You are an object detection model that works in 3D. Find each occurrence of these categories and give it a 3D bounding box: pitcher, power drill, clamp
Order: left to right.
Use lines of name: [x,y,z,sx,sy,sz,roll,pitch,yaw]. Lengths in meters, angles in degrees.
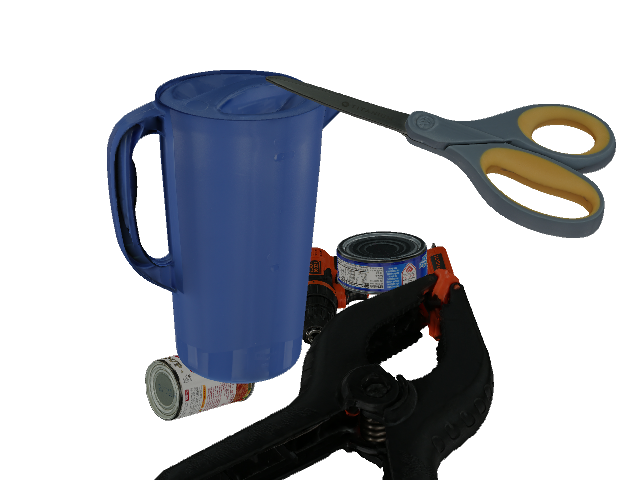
pitcher: [-0.075,-0.009,0.866,0.149,0.243,0.144,11,25,17]
power drill: [0.060,0.059,1.231,0.187,0.057,0.184,-2,28,0]
clamp: [0.028,0.077,0.421,0.120,0.039,0.171,29,51,21]

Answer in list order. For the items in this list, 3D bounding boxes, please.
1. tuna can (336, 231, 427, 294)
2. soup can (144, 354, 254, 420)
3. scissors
tuna can: [0.057,0.020,0.995,0.086,0.034,0.086,-2,19,1]
soup can: [-0.132,0.154,1.167,0.102,0.068,0.069,-9,6,-42]
scissors: [0.075,-0.068,0.591,0.202,0.016,0.096,34,57,24]
